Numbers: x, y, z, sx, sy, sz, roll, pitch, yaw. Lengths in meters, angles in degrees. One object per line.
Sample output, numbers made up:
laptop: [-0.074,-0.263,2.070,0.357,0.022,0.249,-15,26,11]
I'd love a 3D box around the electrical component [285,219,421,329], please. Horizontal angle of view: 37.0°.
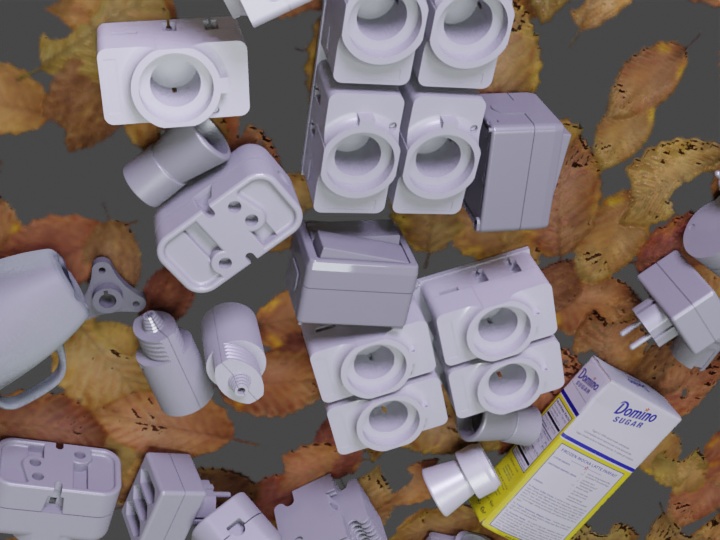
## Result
electrical component: [0.000,0.000,0.775,0.096,0.061,0.061,3,120,-16]

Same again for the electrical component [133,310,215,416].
electrical component: [-0.141,0.064,0.791,0.043,0.043,0.081,-19,124,-2]

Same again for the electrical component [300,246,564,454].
electrical component: [0.058,0.066,0.832,0.186,0.060,0.105,-17,124,-4]

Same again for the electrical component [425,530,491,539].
electrical component: [0.098,0.277,0.979,0.089,0.050,0.055,18,115,-23]

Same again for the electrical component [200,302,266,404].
electrical component: [-0.091,0.063,0.780,0.043,0.081,0.043,-6,122,-10]

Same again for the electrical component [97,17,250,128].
electrical component: [-0.117,-0.124,0.673,0.089,0.055,0.050,-6,122,-11]

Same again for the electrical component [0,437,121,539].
electrical component: [-0.238,0.172,0.828,0.095,0.053,0.059,11,118,-20]

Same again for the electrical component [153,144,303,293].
electrical component: [-0.091,-0.038,0.730,0.095,0.059,0.053,-35,123,8]

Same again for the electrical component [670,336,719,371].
electrical component: [0.286,0.056,0.897,0.040,0.040,0.046,13,123,-21]

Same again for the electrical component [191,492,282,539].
electrical component: [-0.098,0.230,0.869,0.054,0.059,0.095,-35,159,-28]

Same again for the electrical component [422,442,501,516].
electrical component: [0.087,0.178,0.918,0.055,0.045,0.045,-29,124,4]

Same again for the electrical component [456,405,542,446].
electrical component: [0.118,0.125,0.897,0.065,0.044,0.044,14,117,-27]

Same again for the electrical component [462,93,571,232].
electrical component: [0.106,-0.070,0.758,0.061,0.061,0.096,-4,122,-12]

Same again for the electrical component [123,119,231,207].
electrical component: [-0.124,-0.072,0.713,0.065,0.044,0.044,-36,123,15]

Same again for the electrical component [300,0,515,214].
electrical component: [0.028,-0.125,0.694,0.105,0.060,0.186,0,127,-14]

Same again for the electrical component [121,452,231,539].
electrical component: [-0.141,0.187,0.866,0.077,0.047,0.065,9,119,-34]

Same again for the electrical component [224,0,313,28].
electrical component: [-0.076,-0.222,0.601,0.062,0.089,0.150,-25,124,1]

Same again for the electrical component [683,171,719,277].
electrical component: [0.299,-0.063,0.817,0.074,0.052,0.138,31,109,-28]

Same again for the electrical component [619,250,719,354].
electrical component: [0.243,0.036,0.856,0.077,0.065,0.047,-35,123,9]
